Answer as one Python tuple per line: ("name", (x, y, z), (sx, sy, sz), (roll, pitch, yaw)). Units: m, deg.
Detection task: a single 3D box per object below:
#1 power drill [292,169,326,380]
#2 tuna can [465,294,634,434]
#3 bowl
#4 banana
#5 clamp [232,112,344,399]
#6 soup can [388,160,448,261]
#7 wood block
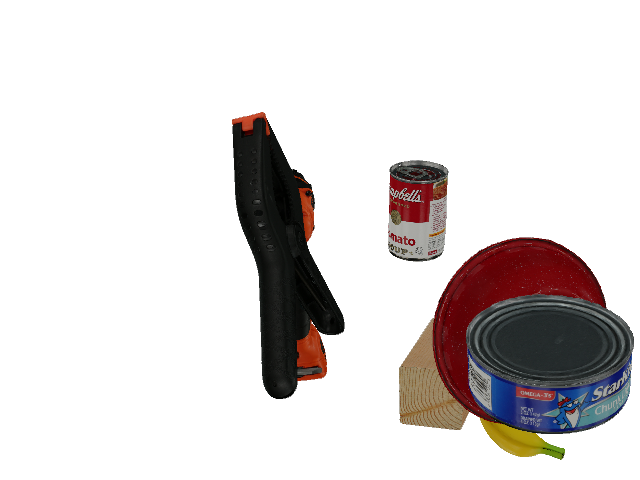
("power drill", (-0.029, 0.030, 1.047), (0.057, 0.188, 0.184), (-4, 16, 2))
("tuna can", (0.120, 0.064, 0.563), (0.086, 0.034, 0.086), (-5, 27, 2))
("bowl", (0.176, 0.080, 0.876), (0.162, 0.162, 0.055), (0, 7, -15))
("banana", (0.207, 0.187, 1.197), (0.069, 0.037, 0.198), (10, 25, -14))
("clamp", (-0.028, 0.005, 0.841), (0.036, 0.210, 0.164), (-11, 3, 17))
("soup can", (0.113, -0.035, 1.251), (0.068, 0.102, 0.068), (0, 25, 0))
("wood block", (0.184, 0.191, 1.565), (0.091, 0.090, 0.205), (3, 17, 18))
